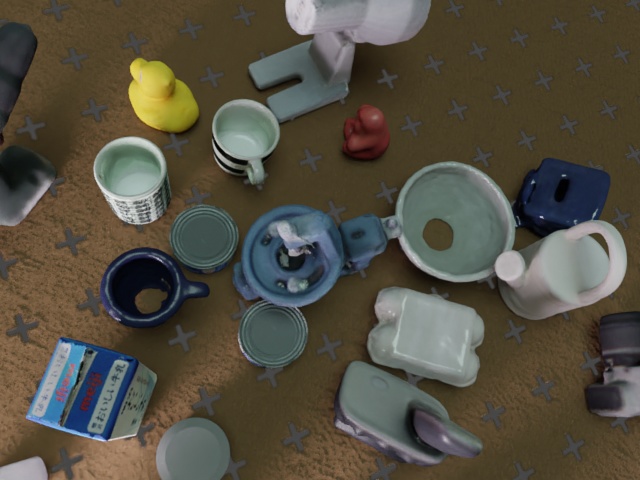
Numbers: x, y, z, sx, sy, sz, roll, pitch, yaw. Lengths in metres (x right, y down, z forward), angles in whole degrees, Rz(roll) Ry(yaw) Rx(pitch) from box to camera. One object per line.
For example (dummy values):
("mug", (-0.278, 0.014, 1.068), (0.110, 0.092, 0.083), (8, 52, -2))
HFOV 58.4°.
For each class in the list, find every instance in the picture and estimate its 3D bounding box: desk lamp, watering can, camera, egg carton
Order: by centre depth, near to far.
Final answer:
("watering can", (0.307, 0.040, 0.724), (0.173, 0.194, 0.101), (-20, 78, -15))
("egg carton", (0.136, 0.122, 0.733), (0.150, 0.069, 0.107), (16, 71, -6))
("desk lamp", (0.022, -0.272, 0.753), (0.203, 0.213, 0.118), (-28, 80, -17))
("camera", (0.437, 0.165, 0.761), (0.143, 0.100, 0.137), (0, 74, -11))

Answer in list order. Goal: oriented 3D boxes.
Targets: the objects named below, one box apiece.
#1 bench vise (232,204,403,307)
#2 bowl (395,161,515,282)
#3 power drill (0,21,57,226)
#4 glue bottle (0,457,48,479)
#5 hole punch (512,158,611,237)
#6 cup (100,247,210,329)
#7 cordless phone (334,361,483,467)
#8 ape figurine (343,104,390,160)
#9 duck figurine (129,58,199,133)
("bench vise", (-0.001, -0.007, 0.667), (0.208, 0.219, 0.121), (-35, 82, -18))
("bowl", (0.173, -0.017, 0.779), (0.167, 0.074, 0.167), (3, 73, -10))
("power drill", (-0.368, -0.102, 0.631), (0.075, 0.208, 0.230), (29, 71, -1))
("glue bottle", (-0.325, 0.247, 0.555), (0.078, 0.173, 0.037), (-23, 79, -16))
("hole punch", (0.340, -0.059, 0.814), (0.101, 0.091, 0.109), (28, 71, -1))
("cup", (-0.189, 0.064, 0.676), (0.118, 0.095, 0.092), (2, 73, -10))
("cordless phone", (0.096, 0.195, 0.643), (0.147, 0.185, 0.094), (25, 71, -2))
("ape figurine", (0.066, -0.154, 0.790), (0.076, 0.092, 0.078), (42, 71, 4))
("duck figurine", (-0.207, -0.196, 0.754), (0.104, 0.086, 0.077), (39, 71, 3))
